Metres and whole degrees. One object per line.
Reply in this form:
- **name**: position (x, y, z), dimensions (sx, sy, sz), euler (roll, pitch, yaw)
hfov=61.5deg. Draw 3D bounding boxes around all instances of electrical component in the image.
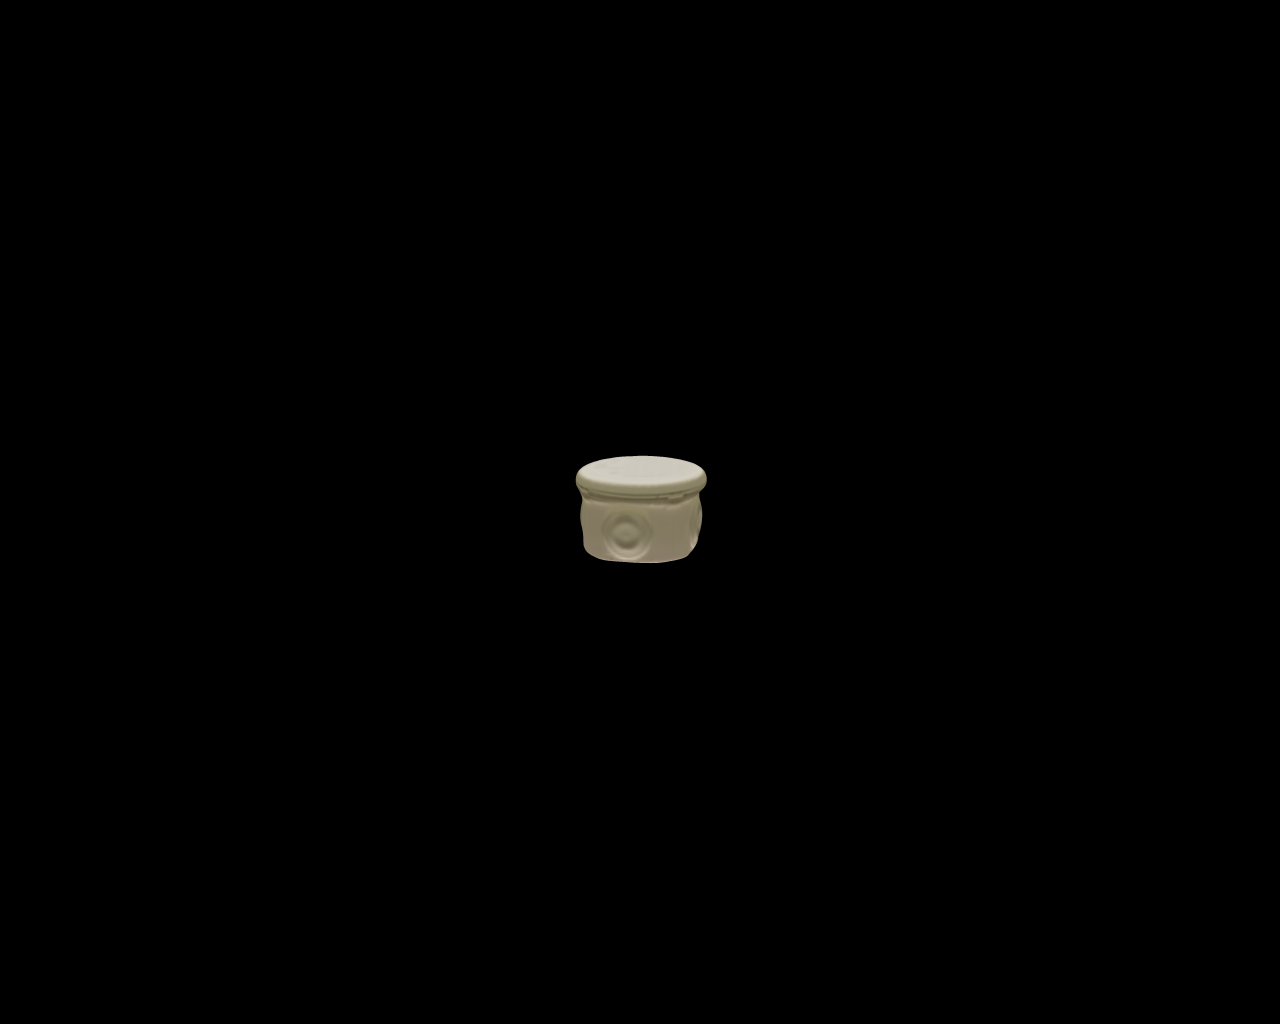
- **electrical component**: position (0.001, -0.003, 0.650), dimensions (0.080, 0.051, 0.080), euler (0, 15, 0)
